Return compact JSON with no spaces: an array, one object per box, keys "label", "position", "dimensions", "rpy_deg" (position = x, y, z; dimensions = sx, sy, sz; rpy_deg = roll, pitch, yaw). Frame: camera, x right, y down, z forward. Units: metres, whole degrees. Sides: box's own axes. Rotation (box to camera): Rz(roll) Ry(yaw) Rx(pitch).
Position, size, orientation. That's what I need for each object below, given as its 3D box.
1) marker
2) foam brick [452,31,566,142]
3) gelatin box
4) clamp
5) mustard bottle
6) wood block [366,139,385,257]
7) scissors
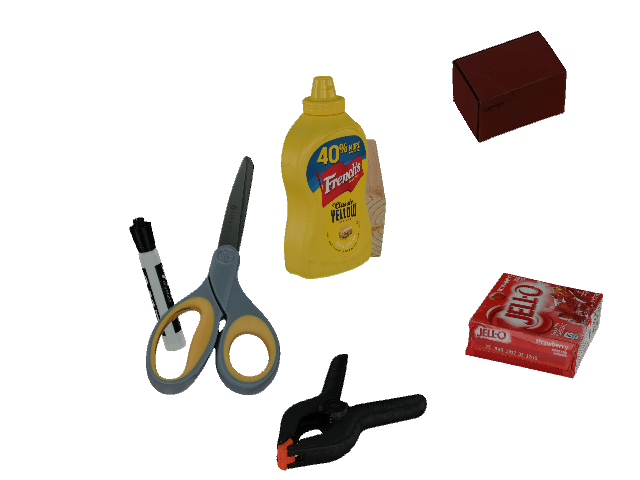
[{"label":"marker","position":[-0.141,0.038,0.922],"dimensions":[0.020,0.121,0.020],"rpy_deg":[-13,17,4]},{"label":"foam brick","position":[0.153,-0.125,0.867],"dimensions":[0.078,0.051,0.053],"rpy_deg":[-19,-35,-6]},{"label":"gelatin box","position":[0.147,0.056,0.727],"dimensions":[0.073,0.030,0.089],"rpy_deg":[12,24,22]},{"label":"clamp","position":[0.011,0.174,1.094],"dimensions":[0.171,0.039,0.120],"rpy_deg":[-21,32,-35]},{"label":"mustard bottle","position":[0.006,-0.064,1.044],"dimensions":[0.096,0.192,0.058],"rpy_deg":[-16,22,-37]},{"label":"wood block","position":[0.039,-0.065,1.519],"dimensions":[0.091,0.090,0.206],"rpy_deg":[2,28,-3]},{"label":"scissors","position":[-0.051,0.027,0.738],"dimensions":[0.096,0.201,0.016],"rpy_deg":[21,-35,10]}]
